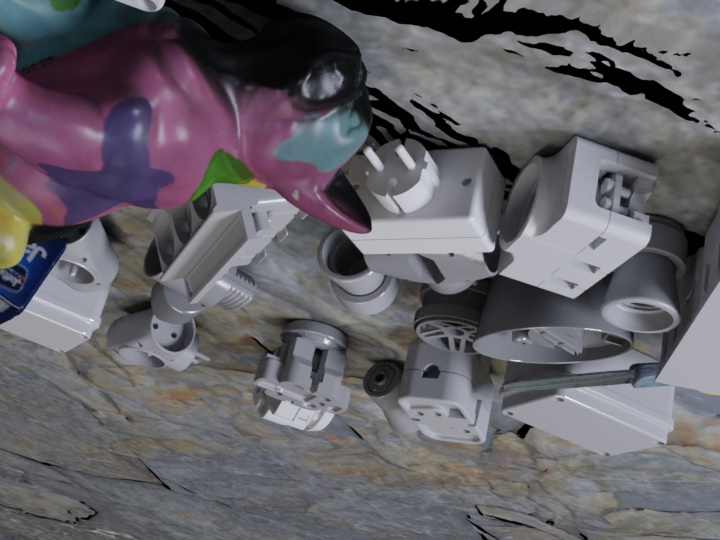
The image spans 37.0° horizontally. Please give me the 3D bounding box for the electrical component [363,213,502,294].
[{"bbox_3d":[0.051,-0.010,0.662,0.077,0.043,0.079,1,152,25],"label":"electrical component"}]

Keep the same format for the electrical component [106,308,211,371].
[{"bbox_3d":[-0.166,0.063,0.929,0.079,0.044,0.077,31,150,-32],"label":"electrical component"}]

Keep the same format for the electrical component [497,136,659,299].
[{"bbox_3d":[0.113,-0.028,0.585,0.056,0.050,0.089,18,155,-10],"label":"electrical component"}]

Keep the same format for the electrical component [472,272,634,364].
[{"bbox_3d":[0.125,0.031,0.687,0.099,0.064,0.099,12,155,6],"label":"electrical component"}]

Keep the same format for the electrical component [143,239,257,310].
[{"bbox_3d":[-0.110,0.003,0.775,0.043,0.043,0.081,-13,144,44],"label":"electrical component"}]

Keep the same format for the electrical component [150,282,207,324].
[{"bbox_3d":[-0.144,0.023,0.837,0.040,0.040,0.078,23,154,-20],"label":"electrical component"}]

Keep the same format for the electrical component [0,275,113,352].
[{"bbox_3d":[-0.267,0.016,0.867,0.113,0.057,0.078,27,152,-25],"label":"electrical component"}]

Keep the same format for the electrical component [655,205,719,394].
[{"bbox_3d":[0.239,0.012,0.592,0.105,0.060,0.186,11,155,7],"label":"electrical component"}]

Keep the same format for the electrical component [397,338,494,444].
[{"bbox_3d":[0.070,0.093,0.850,0.054,0.059,0.095,3,153,23],"label":"electrical component"}]

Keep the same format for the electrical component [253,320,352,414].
[{"bbox_3d":[-0.042,0.077,0.878,0.078,0.057,0.058,23,154,-19],"label":"electrical component"}]

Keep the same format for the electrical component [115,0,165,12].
[{"bbox_3d":[-0.096,-0.160,0.408,0.078,0.057,0.113,18,155,-10],"label":"electrical component"}]

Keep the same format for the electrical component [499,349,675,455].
[{"bbox_3d":[0.169,0.090,0.797,0.113,0.057,0.078,24,153,-21],"label":"electrical component"}]

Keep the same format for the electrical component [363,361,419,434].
[{"bbox_3d":[0.030,0.107,0.925,0.044,0.044,0.065,-2,146,30],"label":"electrical component"}]

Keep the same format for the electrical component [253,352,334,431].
[{"bbox_3d":[-0.054,0.108,0.941,0.057,0.058,0.078,24,-168,-25],"label":"electrical component"}]

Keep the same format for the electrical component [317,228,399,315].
[{"bbox_3d":[0.000,0.000,0.709,0.045,0.045,0.055,5,154,18],"label":"electrical component"}]

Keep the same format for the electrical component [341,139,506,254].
[{"bbox_3d":[0.027,-0.047,0.592,0.083,0.047,0.075,-1,152,28],"label":"electrical component"}]

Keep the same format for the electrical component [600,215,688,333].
[{"bbox_3d":[0.163,0.002,0.617,0.045,0.055,0.045,11,155,5],"label":"electrical component"}]

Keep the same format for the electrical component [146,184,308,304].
[{"bbox_3d":[-0.080,-0.036,0.643,0.063,0.078,0.121,-8,165,-27],"label":"electrical component"}]

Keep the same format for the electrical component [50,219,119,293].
[{"bbox_3d":[-0.222,-0.022,0.779,0.079,0.044,0.077,11,155,6],"label":"electrical component"}]
